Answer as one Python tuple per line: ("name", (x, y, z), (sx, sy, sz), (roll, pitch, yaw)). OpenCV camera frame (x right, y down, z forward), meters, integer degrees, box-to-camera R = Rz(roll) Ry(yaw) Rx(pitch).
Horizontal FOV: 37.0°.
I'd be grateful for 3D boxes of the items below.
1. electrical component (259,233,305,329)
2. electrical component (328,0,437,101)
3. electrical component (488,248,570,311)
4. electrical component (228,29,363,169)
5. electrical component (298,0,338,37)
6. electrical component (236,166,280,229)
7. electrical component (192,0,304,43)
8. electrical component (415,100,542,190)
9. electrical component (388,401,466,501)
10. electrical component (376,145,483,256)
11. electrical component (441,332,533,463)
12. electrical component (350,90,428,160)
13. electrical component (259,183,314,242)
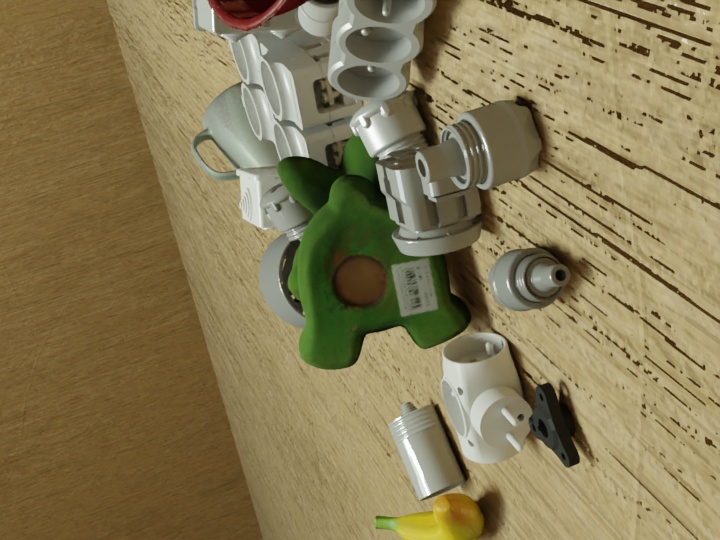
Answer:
("electrical component", (-0.038, 0.005, 0.984), (0.099, 0.099, 0.064), (71, 161, 0))
("electrical component", (0.014, -0.166, 0.645), (0.138, 0.052, 0.073), (111, 165, -69))
("electrical component", (0.095, 0.005, 0.583), (0.061, 0.035, 0.035), (167, 84, -74))
("electrical component", (-0.057, -0.153, 0.921), (0.186, 0.060, 0.105), (-129, 24, -55))
("electrical component", (-0.027, -0.197, 0.784), (0.065, 0.044, 0.044), (120, 130, -79))
("electrical component", (-0.059, -0.067, 0.968), (0.100, 0.100, 0.048), (-153, 58, -71))
("electrical component", (-0.082, -0.229, 0.833), (0.048, 0.100, 0.099), (-140, 45, -59))
("electrical component", (0.061, -0.063, 0.567), (0.043, 0.062, 0.043), (161, 90, -77))
("electrical component", (0.055, 0.151, 0.921), (0.043, 0.043, 0.081), (107, 142, -68))
("electrical component", (0.045, -0.043, 0.670), (0.078, 0.058, 0.057), (-145, 41, -68))
("electrical component", (0.088, 0.091, 0.703), (0.079, 0.044, 0.077), (-131, 26, -65))
("electrical component", (0.026, -0.086, 0.719), (0.062, 0.048, 0.048), (63, 166, 1))
("electrical component", (-0.047, -0.042, 0.853), (0.062, 0.048, 0.048), (61, 169, -13))
